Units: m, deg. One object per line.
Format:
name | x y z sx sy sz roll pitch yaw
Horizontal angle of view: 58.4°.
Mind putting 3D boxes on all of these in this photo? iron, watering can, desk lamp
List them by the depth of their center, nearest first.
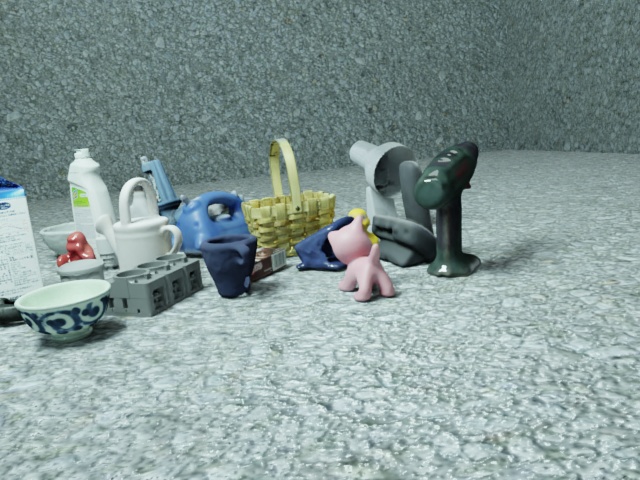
watering can | -0.331 -0.015 1.042 0.173 0.194 0.101 -5 12 1
iron | -0.222 -0.048 1.290 0.118 0.141 0.259 2 13 30
desk lamp | 0.131 -0.123 1.327 0.118 0.214 0.202 -11 13 -26

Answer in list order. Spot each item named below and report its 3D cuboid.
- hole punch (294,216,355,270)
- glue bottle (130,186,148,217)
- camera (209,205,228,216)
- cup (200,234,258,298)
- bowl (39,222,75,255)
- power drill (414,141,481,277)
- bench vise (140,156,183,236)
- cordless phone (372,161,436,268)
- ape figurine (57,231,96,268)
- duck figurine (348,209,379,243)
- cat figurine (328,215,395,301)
hole punch | 0.010 0.004 1.062 0.100 0.091 0.109 1 13 28
glue bottle | -0.406 -0.053 1.309 0.078 0.173 0.037 -4 12 6
camera | -0.294 -0.071 1.533 0.136 0.101 0.143 0 13 22
cup | -0.135 0.045 0.913 0.092 0.095 0.117 -12 13 -30
bowl | -0.572 0.001 1.364 0.167 0.075 0.167 -5 12 1
power drill | 0.221 -0.053 0.957 0.075 0.208 0.230 2 13 29
bench vise | -0.362 -0.097 1.393 0.207 0.220 0.121 -3 12 11
cordless phone | 0.154 -0.054 1.047 0.094 0.185 0.147 -11 13 -28
ape figurine | -0.485 0.028 1.150 0.077 0.092 0.076 1 13 28
duck figurine | 0.080 -0.023 1.175 0.077 0.086 0.104 -3 12 8
cat figurine | 0.060 0.022 0.883 0.067 0.118 0.127 -10 12 -21
